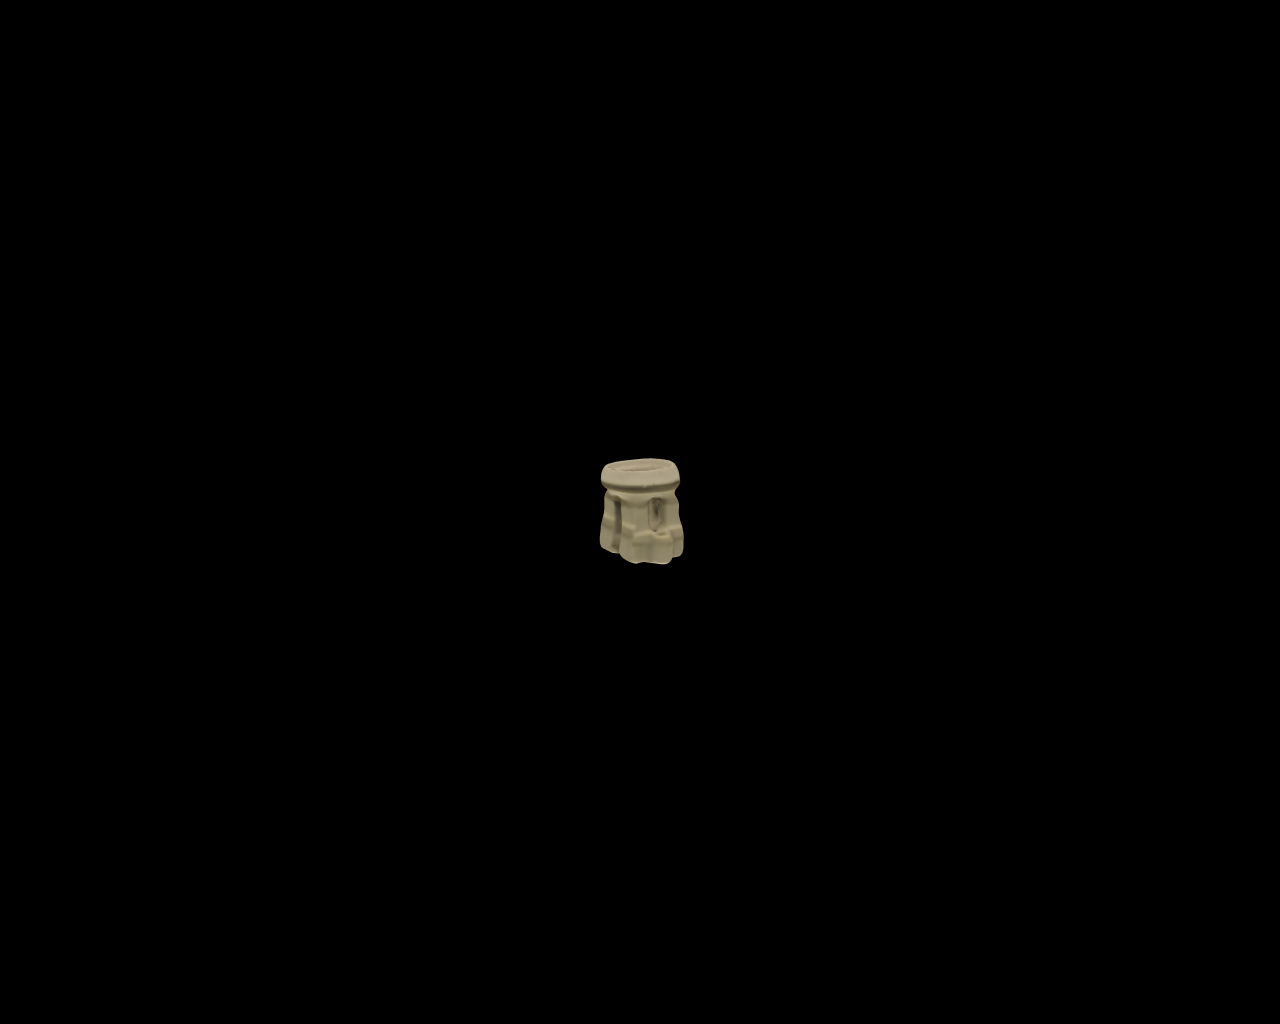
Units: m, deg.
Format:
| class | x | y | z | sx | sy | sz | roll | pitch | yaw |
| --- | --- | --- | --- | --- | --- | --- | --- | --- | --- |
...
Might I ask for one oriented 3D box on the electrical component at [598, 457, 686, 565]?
| class | x | y | z | sx | sy | sz | roll | pitch | yaw |
| --- | --- | --- | --- | --- | --- | --- | --- | --- | --- |
| electrical component | 0.001 | -0.003 | 0.650 | 0.048 | 0.055 | 0.066 | -8 | 16 | -31 |
